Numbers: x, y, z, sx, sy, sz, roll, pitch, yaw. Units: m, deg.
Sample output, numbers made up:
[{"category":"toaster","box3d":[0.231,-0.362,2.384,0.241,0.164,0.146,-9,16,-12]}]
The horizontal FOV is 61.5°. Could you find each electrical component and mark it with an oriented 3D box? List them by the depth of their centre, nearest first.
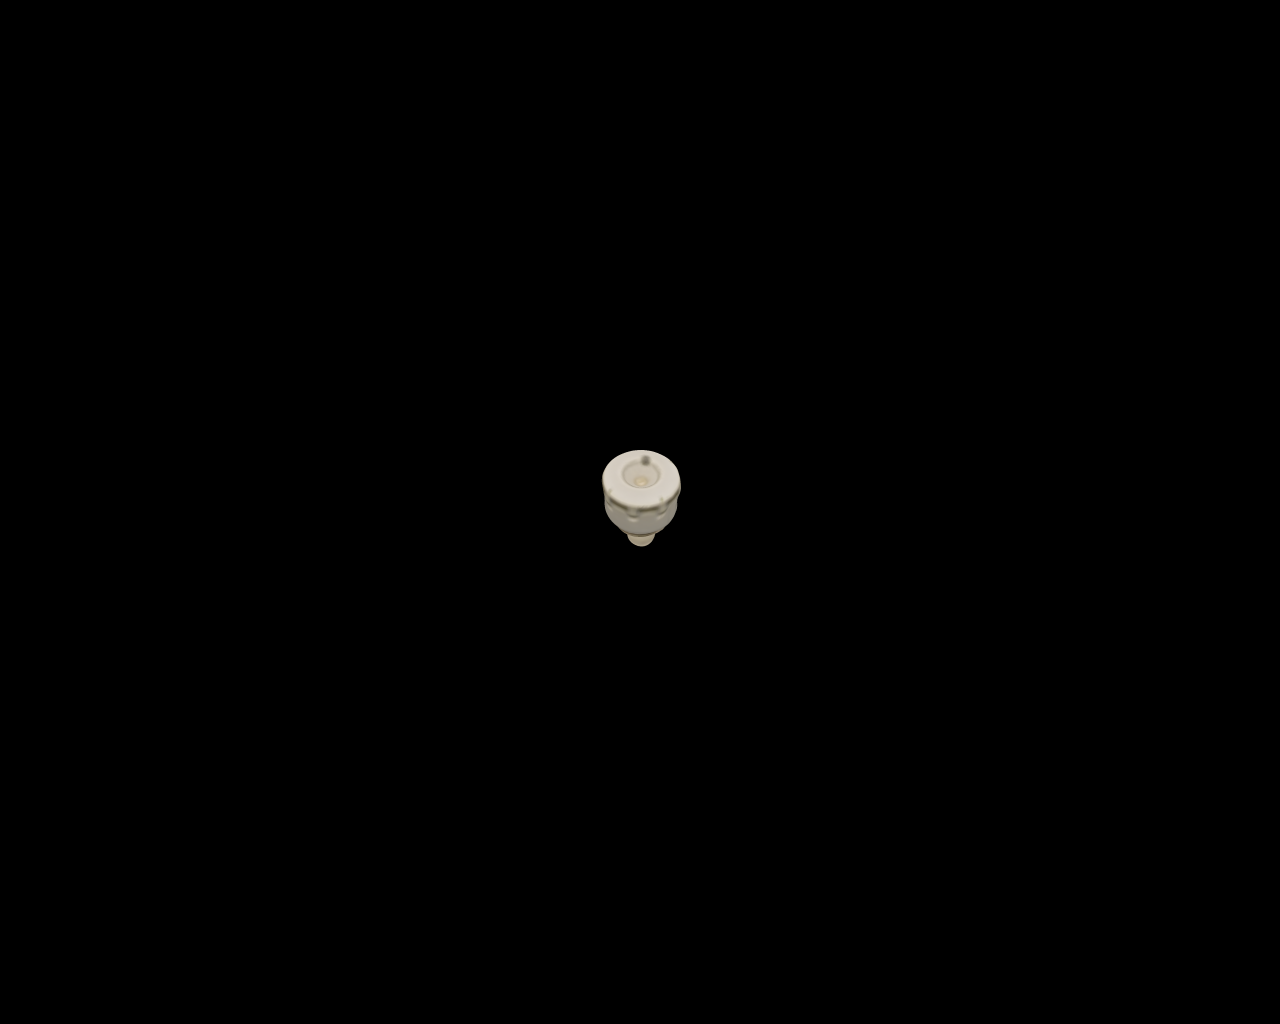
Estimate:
[{"category":"electrical component","box3d":[0.001,-0.003,0.650,0.048,0.048,0.062,0,-41,0]}]
